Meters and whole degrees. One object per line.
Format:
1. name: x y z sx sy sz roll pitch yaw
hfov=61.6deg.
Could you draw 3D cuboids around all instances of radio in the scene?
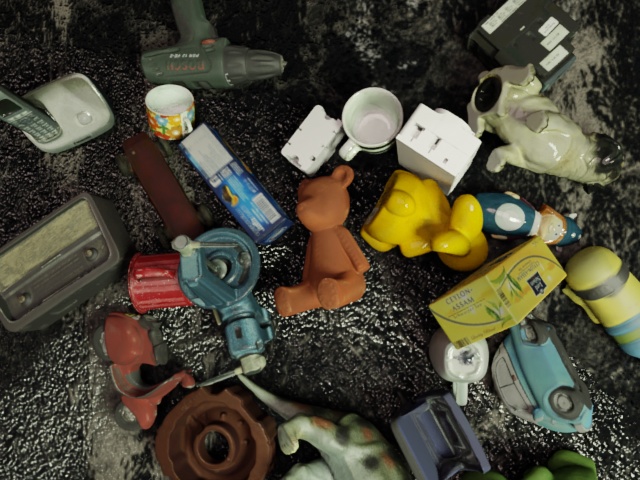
1. radio: -0.413 0.040 0.852 0.230 0.073 0.131 -33 80 6

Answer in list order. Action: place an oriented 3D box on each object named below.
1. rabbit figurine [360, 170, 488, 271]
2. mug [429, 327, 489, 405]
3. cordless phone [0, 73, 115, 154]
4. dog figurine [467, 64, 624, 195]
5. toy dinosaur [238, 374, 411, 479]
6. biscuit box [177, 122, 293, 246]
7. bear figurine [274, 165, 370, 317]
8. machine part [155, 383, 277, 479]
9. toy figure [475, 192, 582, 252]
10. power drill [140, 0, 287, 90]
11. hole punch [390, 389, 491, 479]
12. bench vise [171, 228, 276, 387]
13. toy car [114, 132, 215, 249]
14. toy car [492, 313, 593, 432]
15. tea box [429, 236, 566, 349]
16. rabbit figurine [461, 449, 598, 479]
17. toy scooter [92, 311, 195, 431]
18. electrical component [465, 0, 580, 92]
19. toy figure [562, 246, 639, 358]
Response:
1. rabbit figurine: 0.162 -0.020 0.734 0.173 0.162 0.122 34 79 -6
2. mug: 0.186 0.166 0.721 0.081 0.107 0.109 6 84 12
3. cordless phone: -0.422 -0.215 0.822 0.147 0.184 0.089 -21 77 8
4. dog figurine: 0.310 -0.153 0.734 0.190 0.121 0.172 8 63 -28
5. toy dinosaur: 0.057 0.321 0.721 0.131 0.192 0.405 -51 60 38
6. biscuit box: -0.128 -0.083 0.820 0.059 0.063 0.203 -40 80 4
7. bear figurine: 0.001 -0.003 0.759 0.120 0.132 0.195 -11 89 37
8. machine part: -0.151 0.301 0.793 0.179 0.056 0.179 -1 85 11
9. toy figure: 0.288 -0.024 0.748 0.155 0.058 0.064 16 126 9
10. power drill: -0.172 -0.339 0.850 0.232 0.086 0.207 -8 91 12
11. hole punch: 0.161 0.258 0.711 0.092 0.115 0.142 -33 78 12
12. bench vise: -0.136 0.069 0.728 0.129 0.240 0.223 -9 66 8
13. toy car: -0.245 -0.078 0.845 0.089 0.053 0.202 -32 79 -10
14. toy car: 0.281 0.182 0.708 0.103 0.109 0.162 -32 71 23
15. tea box: 0.228 0.063 0.682 0.098 0.169 0.068 -40 77 42
16. rabbit figurine: 0.260 0.347 0.683 0.170 0.159 0.121 0 94 25
17. toy scooter: -0.259 0.187 0.808 0.135 0.075 0.184 -18 84 16
18. electrical component: 0.295 -0.279 0.768 0.115 0.058 0.134 -42 80 6
19. toy figure: 0.399 0.086 0.700 0.082 0.089 0.180 -34 78 -3
